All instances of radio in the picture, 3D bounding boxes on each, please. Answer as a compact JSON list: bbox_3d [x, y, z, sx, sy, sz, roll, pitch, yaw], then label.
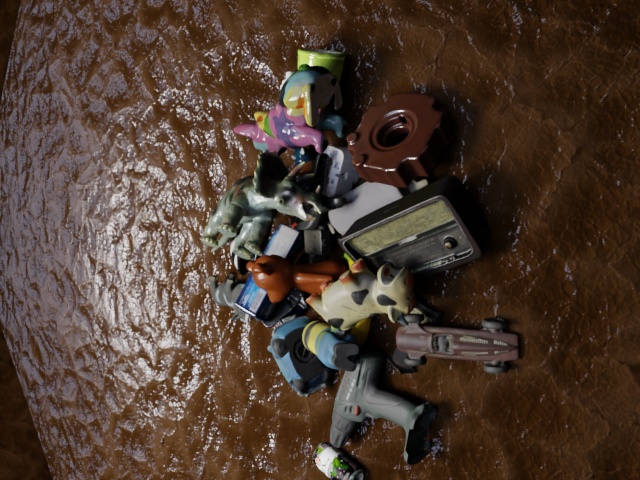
[{"bbox_3d":[0.157,-0.003,0.905,0.230,0.073,0.131,-25,109,43],"label":"radio"}]

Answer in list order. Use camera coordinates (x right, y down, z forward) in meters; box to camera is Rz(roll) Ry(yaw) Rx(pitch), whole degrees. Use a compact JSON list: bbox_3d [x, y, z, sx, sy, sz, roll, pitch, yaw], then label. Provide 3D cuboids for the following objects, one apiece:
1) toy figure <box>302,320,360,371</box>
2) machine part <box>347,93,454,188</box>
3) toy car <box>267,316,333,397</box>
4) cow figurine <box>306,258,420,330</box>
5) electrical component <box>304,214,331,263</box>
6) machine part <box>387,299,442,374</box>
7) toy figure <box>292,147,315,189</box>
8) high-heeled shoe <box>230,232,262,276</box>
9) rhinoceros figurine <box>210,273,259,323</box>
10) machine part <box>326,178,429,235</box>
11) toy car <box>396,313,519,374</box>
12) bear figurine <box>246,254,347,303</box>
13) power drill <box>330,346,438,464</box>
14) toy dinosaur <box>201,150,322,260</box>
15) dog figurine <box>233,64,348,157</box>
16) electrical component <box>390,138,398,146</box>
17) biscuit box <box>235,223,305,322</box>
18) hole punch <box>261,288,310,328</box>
[{"bbox_3d":[0.021,0.198,1.036,0.082,0.089,0.180,-54,10,-5],"label":"toy figure"},{"bbox_3d":[0.133,-0.172,0.909,0.179,0.056,0.179,-18,52,24],"label":"machine part"},{"bbox_3d":[-0.045,0.249,1.152,0.161,0.109,0.103,66,155,3],"label":"toy car"},{"bbox_3d":[0.082,0.101,0.925,0.195,0.085,0.127,-34,97,40],"label":"cow figurine"},{"bbox_3d":[-0.002,-0.002,1.110,0.078,0.045,0.102,-4,92,54],"label":"electrical component"},{"bbox_3d":[0.167,0.176,0.974,0.084,0.039,0.138,27,110,30],"label":"machine part"},{"bbox_3d":[-0.030,-0.123,1.124,0.064,0.058,0.154,-7,84,38],"label":"toy figure"},{"bbox_3d":[-0.151,-0.028,1.215,0.248,0.086,0.145,127,144,-54],"label":"high-heeled shoe"},{"bbox_3d":[-0.198,0.142,1.298,0.191,0.073,0.112,15,102,43],"label":"rhinoceros figurine"},{"bbox_3d":[0.097,-0.071,0.991,0.243,0.079,0.079,-27,75,43],"label":"machine part"},{"bbox_3d":[0.221,0.170,0.888,0.202,0.053,0.089,0,91,30],"label":"toy car"},{"bbox_3d":[-0.044,0.093,1.050,0.120,0.196,0.131,179,90,-70],"label":"bear figurine"},{"bbox_3d":[0.113,0.334,1.018,0.208,0.086,0.231,24,107,49],"label":"power drill"},{"bbox_3d":[-0.146,-0.069,1.095,0.405,0.131,0.192,-5,56,61],"label":"toy dinosaur"},{"bbox_3d":[-0.070,-0.242,1.035,0.219,0.108,0.191,11,135,31],"label":"dog figurine"},{"bbox_3d":[0.115,-0.146,1.005,0.094,0.021,0.063,-36,69,41],"label":"electrical component"},{"bbox_3d":[-0.099,0.070,1.137,0.059,0.062,0.202,24,80,27],"label":"biscuit box"},{"bbox_3d":[-0.083,0.130,1.191,0.116,0.092,0.142,-42,58,6],"label":"hole punch"}]
